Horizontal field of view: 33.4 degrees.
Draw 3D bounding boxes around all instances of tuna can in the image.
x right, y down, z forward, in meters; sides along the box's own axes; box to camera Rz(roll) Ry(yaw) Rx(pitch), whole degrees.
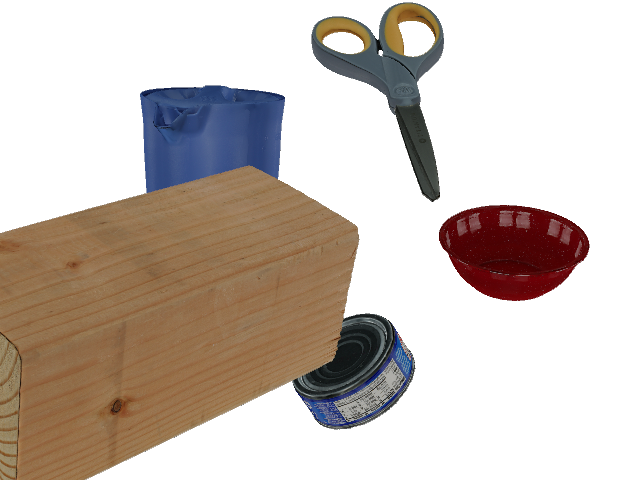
[{"bbox_3d":[0.023,0.093,0.770,0.086,0.033,0.086,-25,29,15],"label":"tuna can"}]

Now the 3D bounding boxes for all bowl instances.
[{"bbox_3d":[0.209,0.020,1.169,0.162,0.055,0.162,0,29,0],"label":"bowl"}]

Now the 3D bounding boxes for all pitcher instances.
[{"bbox_3d":[-0.098,-0.026,1.018,0.149,0.243,0.145,-3,16,-20],"label":"pitcher"}]

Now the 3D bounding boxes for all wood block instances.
[{"bbox_3d":[-0.086,0.038,0.534,0.090,0.091,0.205,31,34,34],"label":"wood block"}]

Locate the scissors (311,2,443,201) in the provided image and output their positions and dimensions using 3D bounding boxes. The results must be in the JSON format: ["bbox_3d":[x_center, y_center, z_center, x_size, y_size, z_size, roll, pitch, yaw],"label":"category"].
[{"bbox_3d":[0.033,-0.092,0.657,0.096,0.016,0.201,4,42,8],"label":"scissors"}]
